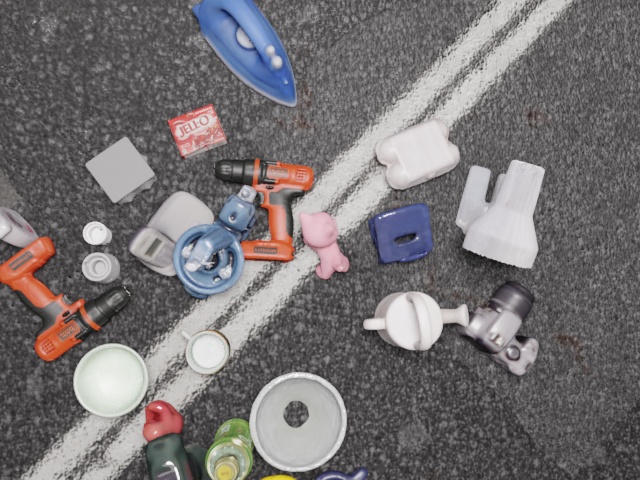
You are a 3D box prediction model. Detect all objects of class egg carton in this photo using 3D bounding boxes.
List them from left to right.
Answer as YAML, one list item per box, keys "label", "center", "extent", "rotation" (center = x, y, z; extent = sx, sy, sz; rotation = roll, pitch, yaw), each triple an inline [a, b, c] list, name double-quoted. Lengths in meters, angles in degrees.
- label: "egg carton"
  center: [0.184, -0.161, 1.079]
  extent: [0.150, 0.069, 0.107]
  rotation: [-25, 86, -7]

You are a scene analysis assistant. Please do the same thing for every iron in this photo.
- label: "iron"
  center: [-0.121, -0.365, 1.038]
  extent: [0.119, 0.141, 0.258]
  rotation: [-39, 88, -8]

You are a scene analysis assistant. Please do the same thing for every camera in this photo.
- label: "camera"
  center: [0.345, 0.154, 1.044]
  extent: [0.143, 0.100, 0.137]
  rotation: [39, 82, 0]

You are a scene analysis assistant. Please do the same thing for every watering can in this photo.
- label: "watering can"
  center: [0.166, 0.135, 0.983]
  extent: [0.173, 0.194, 0.101]
  rotation: [-27, 87, -7]

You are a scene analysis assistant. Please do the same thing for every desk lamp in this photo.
- label: "desk lamp"
  center: [0.315, -0.048, 1.006]
  extent: [0.118, 0.213, 0.203]
  rotation: [16, 83, -3]

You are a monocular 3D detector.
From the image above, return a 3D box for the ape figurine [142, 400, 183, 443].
- label: "ape figurine"
  center: [-0.275, 0.319, 0.975]
  extent: [0.076, 0.092, 0.078]
  rotation: [20, 82, -2]

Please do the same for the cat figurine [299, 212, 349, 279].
- label: "cat figurine"
  center: [0.009, 0.004, 1.022]
  extent: [0.067, 0.117, 0.128]
  rotation: [-25, 86, -7]

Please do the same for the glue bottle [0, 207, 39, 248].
- label: "glue bottle"
  center: [-0.531, -0.027, 0.948]
  extent: [0.078, 0.173, 0.037]
  rotation: [44, 82, 1]

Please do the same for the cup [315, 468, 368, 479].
- label: "cup"
  center: [0.030, 0.427, 0.989]
  extent: [0.118, 0.095, 0.092]
  rotation: [-40, 88, -8]

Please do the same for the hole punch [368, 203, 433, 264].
- label: "hole punch"
  center: [0.153, -0.010, 1.049]
  extent: [0.109, 0.091, 0.101]
  rotation: [-15, 85, -6]

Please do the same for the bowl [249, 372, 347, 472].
- label: "bowl"
  center: [-0.039, 0.313, 1.006]
  extent: [0.167, 0.074, 0.167]
  rotation: [1, 84, -5]

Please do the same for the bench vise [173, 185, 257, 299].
- label: "bench vise"
  center: [-0.180, -0.005, 0.954]
  extent: [0.121, 0.219, 0.207]
  rotation: [11, 83, -3]

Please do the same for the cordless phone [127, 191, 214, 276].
- label: "cordless phone"
  center: [-0.255, -0.017, 0.966]
  extent: [0.094, 0.185, 0.148]
  rotation: [31, 82, -1]

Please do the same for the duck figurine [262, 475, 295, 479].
- label: "duck figurine"
  center: [-0.068, 0.453, 0.982]
  extent: [0.104, 0.086, 0.077]
  rotation: [14, 83, -3]

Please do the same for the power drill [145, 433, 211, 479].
- label: "power drill"
  center: [-0.209, 0.414, 0.912]
  extent: [0.075, 0.208, 0.230]
  rotation: [-20, 86, -7]
